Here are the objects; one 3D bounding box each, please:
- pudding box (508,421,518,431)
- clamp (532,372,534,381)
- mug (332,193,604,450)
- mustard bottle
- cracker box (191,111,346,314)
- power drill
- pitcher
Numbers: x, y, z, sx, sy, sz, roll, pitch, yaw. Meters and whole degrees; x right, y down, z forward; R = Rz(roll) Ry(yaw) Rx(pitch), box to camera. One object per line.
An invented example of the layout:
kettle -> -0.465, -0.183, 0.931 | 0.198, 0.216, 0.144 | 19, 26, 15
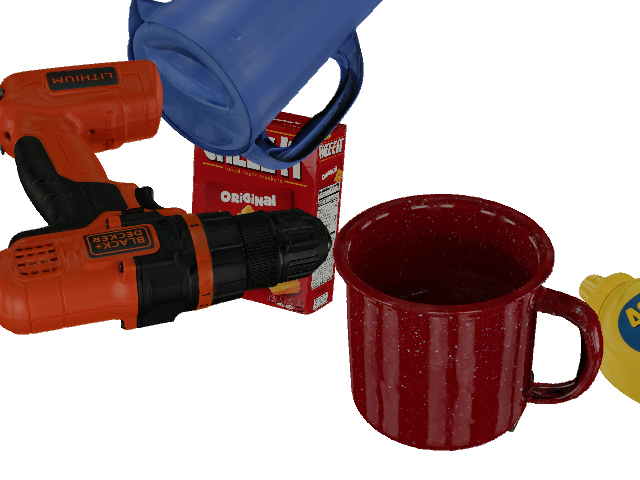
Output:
pudding box -> 0.106, 0.093, 0.844 | 0.114, 0.090, 0.039 | 9, 21, 17
clamp -> 0.164, 0.104, 1.165 | 0.120, 0.171, 0.039 | 4, -44, -5
mug -> 0.064, 0.039, 0.465 | 0.117, 0.081, 0.093 | 10, 34, 21
mustard bottle -> 0.222, 0.069, 0.633 | 0.096, 0.058, 0.192 | -20, 32, -20
cracker box -> -0.064, -0.037, 1.215 | 0.164, 0.214, 0.072 | 14, 22, 26
power drill -> -0.105, -0.031, 0.613 | 0.184, 0.057, 0.188 | -9, 43, -20
pitcher -> -0.031, -0.185, 0.911 | 0.145, 0.149, 0.242 | 25, 58, 31
